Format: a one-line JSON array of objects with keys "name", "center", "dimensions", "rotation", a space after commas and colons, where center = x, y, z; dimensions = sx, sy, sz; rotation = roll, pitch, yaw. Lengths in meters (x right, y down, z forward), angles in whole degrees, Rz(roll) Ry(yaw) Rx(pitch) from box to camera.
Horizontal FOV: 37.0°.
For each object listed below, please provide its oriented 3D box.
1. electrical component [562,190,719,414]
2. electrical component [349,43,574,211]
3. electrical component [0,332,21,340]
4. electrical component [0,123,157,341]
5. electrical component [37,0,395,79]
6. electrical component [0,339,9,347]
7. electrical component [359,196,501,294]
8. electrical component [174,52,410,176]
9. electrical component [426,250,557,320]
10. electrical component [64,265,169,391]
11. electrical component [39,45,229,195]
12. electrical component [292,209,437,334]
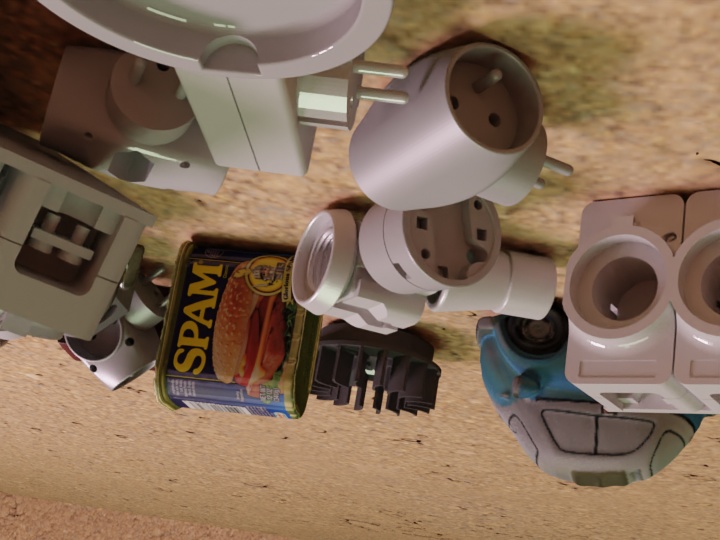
[{"name": "electrical component", "center": [0.172, 0.013, 0.472], "dimensions": [0.150, 0.089, 0.062], "rotation": [-4, 157, 35]}, {"name": "electrical component", "center": [0.047, -0.049, 0.429], "dimensions": [0.079, 0.043, 0.077], "rotation": [18, 159, -23]}, {"name": "electrical component", "center": [-0.265, 0.022, 0.789], "dimensions": [0.045, 0.045, 0.055], "rotation": [7, 160, 9]}, {"name": "electrical component", "center": [-0.170, -0.034, 0.438], "dimensions": [0.105, 0.060, 0.186], "rotation": [25, -179, -32]}, {"name": "electrical component", "center": [-0.040, -0.105, 0.287], "dimensions": [0.108, 0.060, 0.108], "rotation": [9, 161, 3]}, {"name": "electrical component", "center": [-0.318, 0.042, 0.875], "dimensions": [0.077, 0.043, 0.079], "rotation": [6, 160, 10]}, {"name": "electrical component", "center": [0.032, -0.016, 0.517], "dimensions": [0.055, 0.055, 0.047], "rotation": [20, 162, -25]}, {"name": "electrical component", "center": [-0.019, -0.071, 0.392], "dimensions": [0.076, 0.047, 0.083], "rotation": [8, 161, 6]}, {"name": "electrical component", "center": [0.072, 0.005, 0.578], "dimensions": [0.065, 0.044, 0.044], "rotation": [10, 161, -13]}, {"name": "electrical component", "center": [-0.156, 0.028, 0.721], "dimensions": [0.079, 0.077, 0.044], "rotation": [-35, 177, 12]}, {"name": "electrical component", "center": [-0.087, -0.067, 0.443], "dimensions": [0.077, 0.043, 0.079], "rotation": [16, 161, -16]}, {"name": "electrical component", "center": [0.000, 0.000, 0.573], "dimensions": [0.057, 0.058, 0.078], "rotation": [16, 161, -24]}]
